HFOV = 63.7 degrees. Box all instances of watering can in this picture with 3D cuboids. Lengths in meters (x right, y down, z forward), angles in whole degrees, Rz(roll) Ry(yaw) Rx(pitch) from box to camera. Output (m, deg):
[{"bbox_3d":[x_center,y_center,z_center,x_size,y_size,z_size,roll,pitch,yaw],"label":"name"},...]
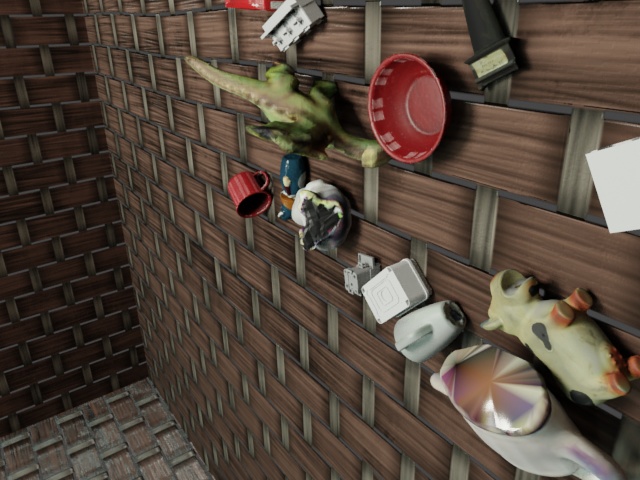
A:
[{"bbox_3d":[0.241,0.230,0.726,0.221,0.105,0.350,48,164,-32],"label":"watering can"}]

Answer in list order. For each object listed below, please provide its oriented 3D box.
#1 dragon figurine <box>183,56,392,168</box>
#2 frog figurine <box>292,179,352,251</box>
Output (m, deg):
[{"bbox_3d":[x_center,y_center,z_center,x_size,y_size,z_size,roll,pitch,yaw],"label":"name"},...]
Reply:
[{"bbox_3d":[-0.059,-0.212,0.859,0.247,0.410,0.120,-85,14,-65],"label":"dragon figurine"},{"bbox_3d":[0.003,-0.052,1.038,0.160,0.122,0.136,-82,-29,-81],"label":"frog figurine"}]
